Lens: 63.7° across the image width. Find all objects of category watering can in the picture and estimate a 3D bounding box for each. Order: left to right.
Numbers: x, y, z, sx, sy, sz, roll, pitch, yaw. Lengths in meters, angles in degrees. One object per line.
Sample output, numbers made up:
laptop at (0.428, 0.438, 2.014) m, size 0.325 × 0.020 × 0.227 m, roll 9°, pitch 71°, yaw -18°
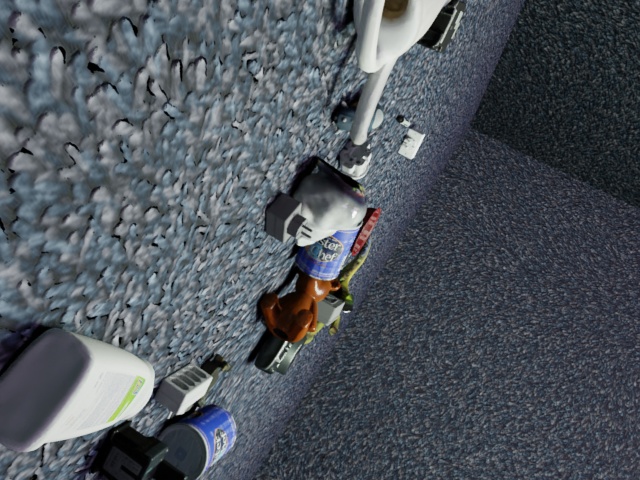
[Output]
watering can at (0.109, -0.313, 0.744) m, size 0.228 × 0.104 × 0.340 m, roll -54°, pitch 165°, yaw -30°

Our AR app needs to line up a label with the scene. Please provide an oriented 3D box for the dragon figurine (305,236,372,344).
dragon figurine at (0.041, 0.172, 1.657) m, size 0.414 × 0.122 × 0.241 m, roll -56°, pitch -176°, yaw -11°

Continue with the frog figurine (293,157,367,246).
frog figurine at (0.003, -0.046, 0.919) m, size 0.136 × 0.125 × 0.158 m, roll 21°, pitch 111°, yaw -44°
